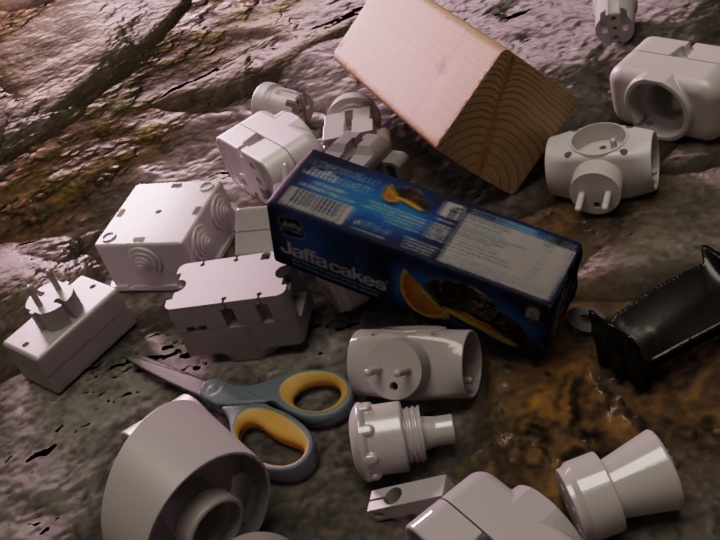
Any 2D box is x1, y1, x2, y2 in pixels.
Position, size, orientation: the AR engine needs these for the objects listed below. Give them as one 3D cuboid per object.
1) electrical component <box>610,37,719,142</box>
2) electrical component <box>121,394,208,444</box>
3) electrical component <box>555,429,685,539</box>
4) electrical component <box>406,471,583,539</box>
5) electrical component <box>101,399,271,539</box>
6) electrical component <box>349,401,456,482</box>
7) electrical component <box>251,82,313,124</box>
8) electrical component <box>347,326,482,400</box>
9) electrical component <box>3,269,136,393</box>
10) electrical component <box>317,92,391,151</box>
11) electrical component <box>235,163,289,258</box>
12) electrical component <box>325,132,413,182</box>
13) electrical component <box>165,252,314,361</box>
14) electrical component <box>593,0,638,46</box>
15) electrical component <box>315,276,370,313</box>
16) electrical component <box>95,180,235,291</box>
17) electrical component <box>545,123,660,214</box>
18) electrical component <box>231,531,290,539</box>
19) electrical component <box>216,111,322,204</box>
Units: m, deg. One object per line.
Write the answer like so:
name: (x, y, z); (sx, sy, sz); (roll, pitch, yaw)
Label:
electrical component: (0.246, -0.139, 0.834); (0.095, 0.053, 0.059); (22, 53, 41)
electrical component: (-0.116, 0.112, 0.681); (0.047, 0.055, 0.055); (-36, 40, -26)
electrical component: (0.137, 0.115, 0.571); (0.055, 0.045, 0.045); (-21, 37, -1)
electrical component: (0.077, 0.150, 0.546); (0.059, 0.053, 0.095); (-34, 39, -19)
electrical component: (-0.101, 0.131, 0.614); (0.064, 0.099, 0.099); (27, 56, 37)
electrical component: (0.026, 0.099, 0.642); (0.062, 0.048, 0.048); (-9, 38, 3)
electrical component: (-0.072, -0.152, 1.004); (0.046, 0.040, 0.040); (18, 50, 31)
electrical component: (0.028, 0.059, 0.670); (0.077, 0.044, 0.079); (-1, 1, 23)
electrical component: (-0.225, 0.034, 0.808); (0.047, 0.075, 0.083); (16, 50, 38)
electrical component: (-0.006, -0.120, 0.930); (0.066, 0.048, 0.055); (-11, 45, 12)
electrical component: (-0.048, -0.046, 0.823); (0.083, 0.047, 0.075); (-4, 80, 20)
electrical component: (-0.006, -0.072, 0.859); (0.078, 0.058, 0.057); (11, 43, 34)
electrical component: (-0.084, 0.027, 0.770); (0.089, 0.055, 0.050); (-8, 39, 15)
electrical component: (0.230, -0.229, 0.968); (0.040, 0.040, 0.046); (-5, 45, 19)
electrical component: (0.000, 0.000, 0.776); (0.055, 0.045, 0.045); (-30, 38, -14)
electrical component: (-0.157, -0.030, 0.880); (0.100, 0.048, 0.099); (-1, 40, 22)
electrical component: (0.174, -0.068, 0.784); (0.077, 0.044, 0.079); (0, 40, 24)
electrical component: (-0.072, 0.187, 0.574); (0.079, 0.043, 0.077); (-13, 37, 9)
electrical component: (-0.072, -0.096, 0.921); (0.059, 0.053, 0.095); (-35, 40, -20)
